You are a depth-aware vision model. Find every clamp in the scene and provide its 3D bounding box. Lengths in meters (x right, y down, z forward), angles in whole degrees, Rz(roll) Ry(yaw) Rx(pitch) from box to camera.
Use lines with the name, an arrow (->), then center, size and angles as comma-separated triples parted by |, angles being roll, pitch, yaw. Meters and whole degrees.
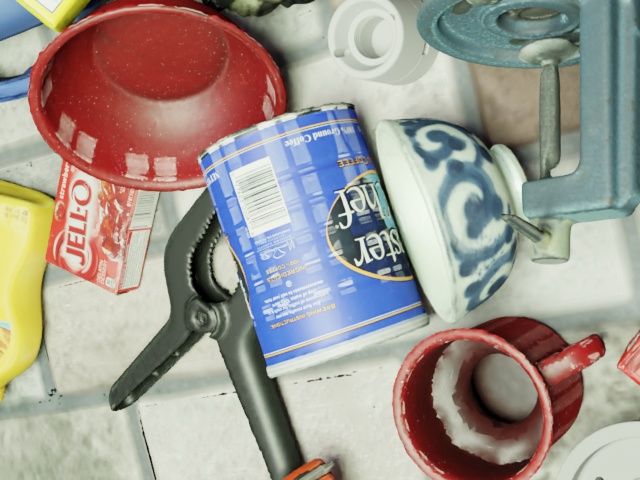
clamp -> -0.079, 0.054, 0.734 | 0.165, 0.036, 0.210 | 10, 104, 29

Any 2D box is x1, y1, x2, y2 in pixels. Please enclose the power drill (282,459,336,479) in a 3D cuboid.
power drill -> 0.029, 0.243, 0.669 | 0.188, 0.057, 0.185 | 41, 135, 23

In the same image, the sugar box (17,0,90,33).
sugar box -> -0.116, -0.204, 0.629 | 0.048, 0.093, 0.176 | 40, 90, -14

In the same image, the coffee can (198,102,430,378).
coffee can -> -0.004, 0.001, 0.646 | 0.103, 0.102, 0.140 | -21, 85, 30

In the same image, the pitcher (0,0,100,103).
pitcher -> -0.268, -0.182, 0.770 | 0.243, 0.144, 0.149 | -15, 64, 34

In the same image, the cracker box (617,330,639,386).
cracker box -> 0.277, 0.063, 0.506 | 0.214, 0.072, 0.164 | 41, 113, 20

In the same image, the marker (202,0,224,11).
marker -> -0.092, -0.207, 0.719 | 0.020, 0.020, 0.121 | -31, 80, 29

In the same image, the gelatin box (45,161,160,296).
gelatin box -> -0.159, -0.014, 0.776 | 0.073, 0.030, 0.089 | 22, 107, 26

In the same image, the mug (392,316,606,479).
mug -> 0.108, 0.083, 0.602 | 0.117, 0.081, 0.093 | -36, 78, 29

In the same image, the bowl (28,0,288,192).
bowl -> -0.102, -0.103, 0.685 | 0.162, 0.162, 0.055 | -32, 44, 29

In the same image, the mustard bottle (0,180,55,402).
mustard bottle -> -0.258, 0.052, 0.826 | 0.096, 0.058, 0.192 | 15, 103, 22
